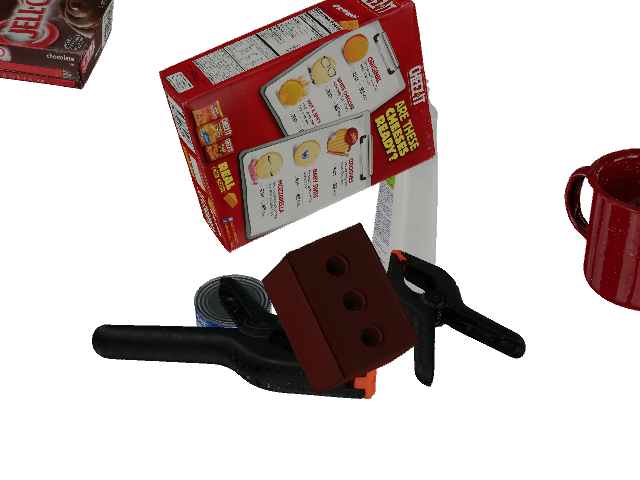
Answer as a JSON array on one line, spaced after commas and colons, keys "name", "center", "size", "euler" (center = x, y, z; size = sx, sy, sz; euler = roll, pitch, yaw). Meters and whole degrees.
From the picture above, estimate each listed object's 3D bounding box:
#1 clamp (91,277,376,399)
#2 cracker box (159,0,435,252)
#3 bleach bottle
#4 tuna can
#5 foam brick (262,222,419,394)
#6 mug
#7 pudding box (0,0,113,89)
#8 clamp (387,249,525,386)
[{"name": "clamp", "center": [-0.045, 0.075, 0.822], "size": [0.210, 0.036, 0.164], "euler": [11, 20, 25]}, {"name": "cracker box", "center": [-0.016, -0.108, 0.920], "size": [0.213, 0.164, 0.072], "euler": [-26, 43, -14]}, {"name": "bleach bottle", "center": [0.101, -0.059, 1.222], "size": [0.068, 0.251, 0.103], "euler": [-3, 23, -15]}, {"name": "tuna can", "center": [-0.096, 0.077, 1.181], "size": [0.086, 0.034, 0.086], "euler": [0, 36, 0]}, {"name": "foam brick", "center": [0.010, 0.040, 0.610], "size": [0.052, 0.078, 0.051], "euler": [-23, -9, -26]}, {"name": "mug", "center": [0.215, -0.010, 0.727], "size": [0.093, 0.081, 0.117], "euler": [-26, 40, -34]}, {"name": "pudding box", "center": [-0.224, -0.169, 0.870], "size": [0.090, 0.039, 0.113], "euler": [8, 35, -1]}, {"name": "clamp", "center": [0.125, 0.071, 1.069], "size": [0.120, 0.039, 0.171], "euler": [-3, 44, -22]}]
